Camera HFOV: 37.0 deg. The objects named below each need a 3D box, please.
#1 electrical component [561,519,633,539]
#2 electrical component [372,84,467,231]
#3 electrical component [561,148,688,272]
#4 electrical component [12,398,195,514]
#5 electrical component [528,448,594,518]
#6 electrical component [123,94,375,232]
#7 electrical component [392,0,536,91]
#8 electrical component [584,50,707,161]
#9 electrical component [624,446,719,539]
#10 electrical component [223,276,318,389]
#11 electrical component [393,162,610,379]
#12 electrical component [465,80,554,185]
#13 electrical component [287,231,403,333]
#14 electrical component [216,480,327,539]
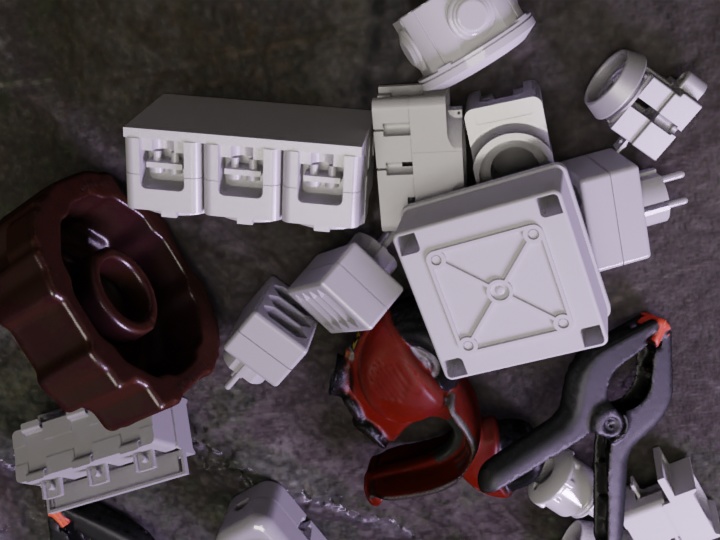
[{"bbox_3d":[0.187,0.242,0.832,0.077,0.044,0.079,25,114,-3],"label":"electrical component"},{"bbox_3d":[0.041,-0.075,0.713,0.056,0.050,0.089,-2,113,9],"label":"electrical component"},{"bbox_3d":[0.179,-0.045,0.710,0.077,0.047,0.065,-16,112,-3],"label":"electrical component"},{"bbox_3d":[-0.197,0.131,0.819,0.121,0.063,0.078,-18,69,15],"label":"electrical component"},{"bbox_3d":[0.160,0.165,0.804,0.062,0.048,0.048,35,113,-17],"label":"electrical component"},{"bbox_3d":[-0.069,-0.070,0.709,0.150,0.089,0.061,5,113,5],"label":"electrical component"},{"bbox_3d":[0.063,-0.149,0.664,0.080,0.080,0.051,-29,101,18],"label":"electrical component"},{"bbox_3d":[0.178,-0.108,0.685,0.055,0.048,0.066,32,114,-14],"label":"electrical component"},{"bbox_3d":[0.228,0.179,0.802,0.064,0.042,0.081,-26,106,21],"label":"electrical component"},{"bbox_3d":[-0.073,0.056,0.776,0.047,0.065,0.076,38,113,-9],"label":"electrical component"},{"bbox_3d":[0.090,0.002,0.673,0.109,0.056,0.108,-15,110,19],"label":"electrical component"},{"bbox_3d":[0.101,-0.071,0.704,0.050,0.055,0.089,-10,111,12],"label":"electrical component"},{"bbox_3d":[0.000,0.000,0.744,0.047,0.083,0.075,43,73,-11],"label":"electrical component"},{"bbox_3d":[-0.066,0.224,0.850,0.054,0.059,0.095,-32,105,19],"label":"electrical component"}]
